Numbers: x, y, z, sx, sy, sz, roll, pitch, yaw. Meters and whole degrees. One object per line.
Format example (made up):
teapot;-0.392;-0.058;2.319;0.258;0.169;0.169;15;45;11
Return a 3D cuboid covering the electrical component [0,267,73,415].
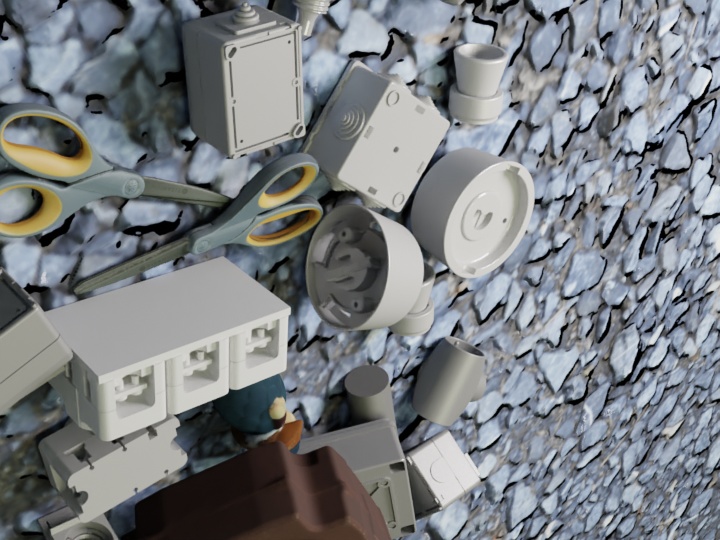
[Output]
electrical component;-0.241;0.056;0.680;0.096;0.062;0.061;-40;137;-18

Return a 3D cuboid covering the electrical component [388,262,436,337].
electrical component;0.044;0.025;0.949;0.045;0.045;0.055;-25;131;-31

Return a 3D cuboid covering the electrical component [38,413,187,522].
electrical component;-0.183;0.132;0.791;0.089;0.056;0.050;-28;132;-29

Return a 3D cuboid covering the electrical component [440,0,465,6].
electrical component;0.060;-0.226;0.809;0.061;0.035;0.035;26;96;-47

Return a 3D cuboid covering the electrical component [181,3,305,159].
electrical component;-0.079;-0.133;0.714;0.062;0.061;0.096;-24;130;-32

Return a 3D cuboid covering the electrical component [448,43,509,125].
electrical component;0.097;-0.153;0.885;0.045;0.045;0.055;-21;129;-34

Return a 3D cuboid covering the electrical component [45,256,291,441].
electrical component;-0.136;0.055;0.760;0.150;0.089;0.061;-19;128;-35

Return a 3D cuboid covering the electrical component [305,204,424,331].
electrical component;0.000;0.000;0.850;0.064;0.099;0.099;11;108;-54

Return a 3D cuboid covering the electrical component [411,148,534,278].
electrical component;0.092;-0.054;0.932;0.108;0.060;0.108;-24;130;-32

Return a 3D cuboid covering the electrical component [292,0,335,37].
electrical component;-0.032;-0.192;0.743;0.035;0.035;0.061;-4;120;-43

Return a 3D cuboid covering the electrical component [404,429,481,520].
electrical component;0.067;0.202;1.055;0.061;0.061;0.096;-29;171;-28

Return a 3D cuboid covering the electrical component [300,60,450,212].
electrical component;0.013;-0.101;0.835;0.100;0.048;0.099;25;96;-49

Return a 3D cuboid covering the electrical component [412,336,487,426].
electrical component;0.097;0.110;1.057;0.079;0.044;0.077;13;106;-48

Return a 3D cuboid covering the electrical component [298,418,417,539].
electrical component;-0.010;0.199;0.972;0.109;0.056;0.108;-14;129;-5

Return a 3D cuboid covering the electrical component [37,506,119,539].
electrical component;-0.208;0.220;0.815;0.042;0.081;0.063;-19;150;-35
